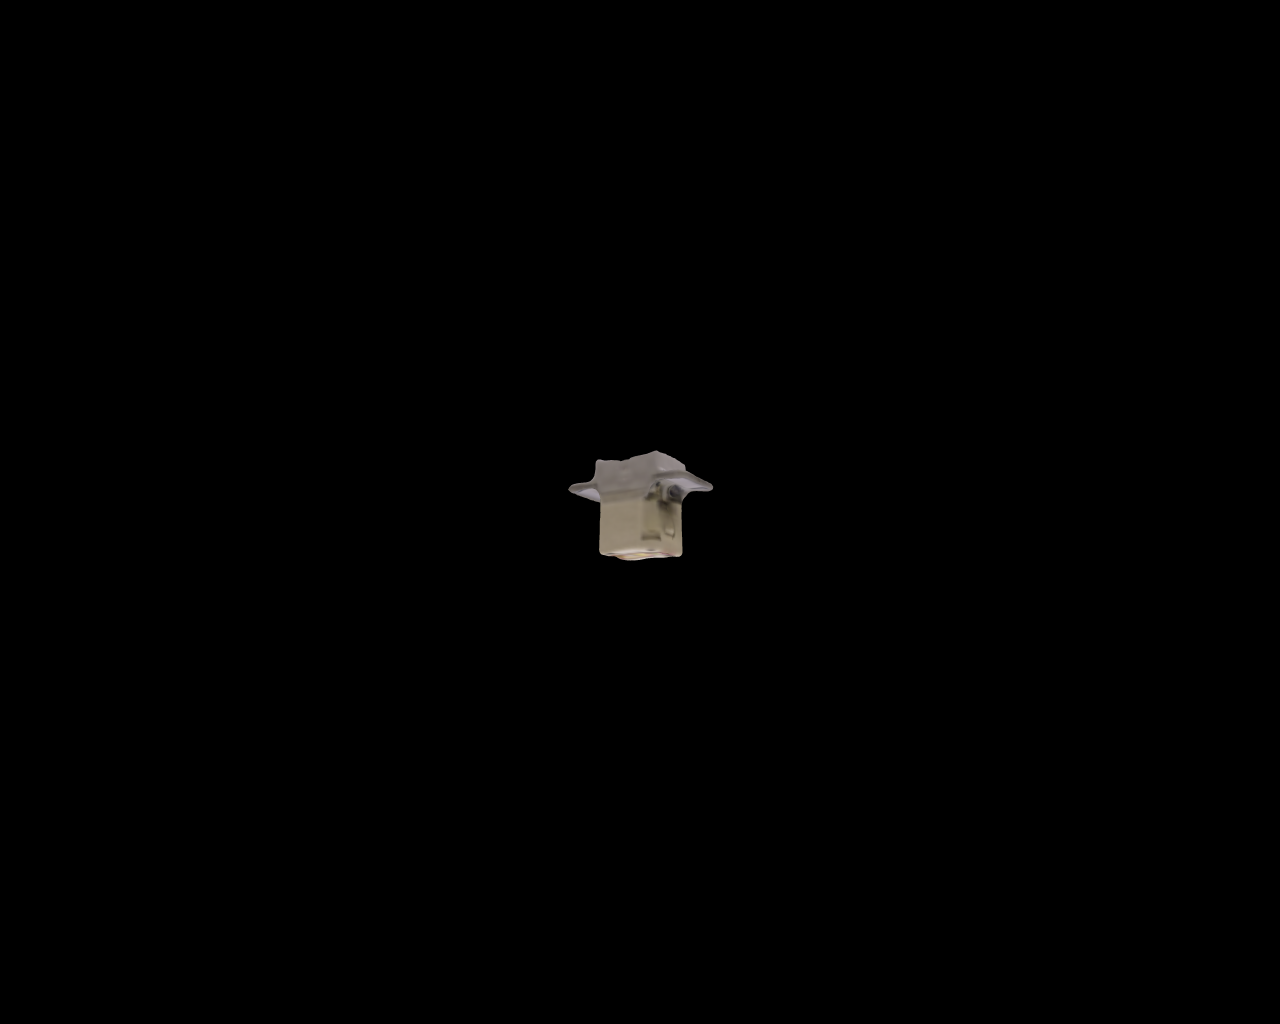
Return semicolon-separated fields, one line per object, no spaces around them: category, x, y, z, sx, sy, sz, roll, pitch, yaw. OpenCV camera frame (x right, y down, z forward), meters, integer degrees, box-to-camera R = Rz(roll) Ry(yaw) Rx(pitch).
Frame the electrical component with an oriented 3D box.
electrical component;0.001;-0.003;0.650;0.081;0.064;0.042;-7;-15;30
